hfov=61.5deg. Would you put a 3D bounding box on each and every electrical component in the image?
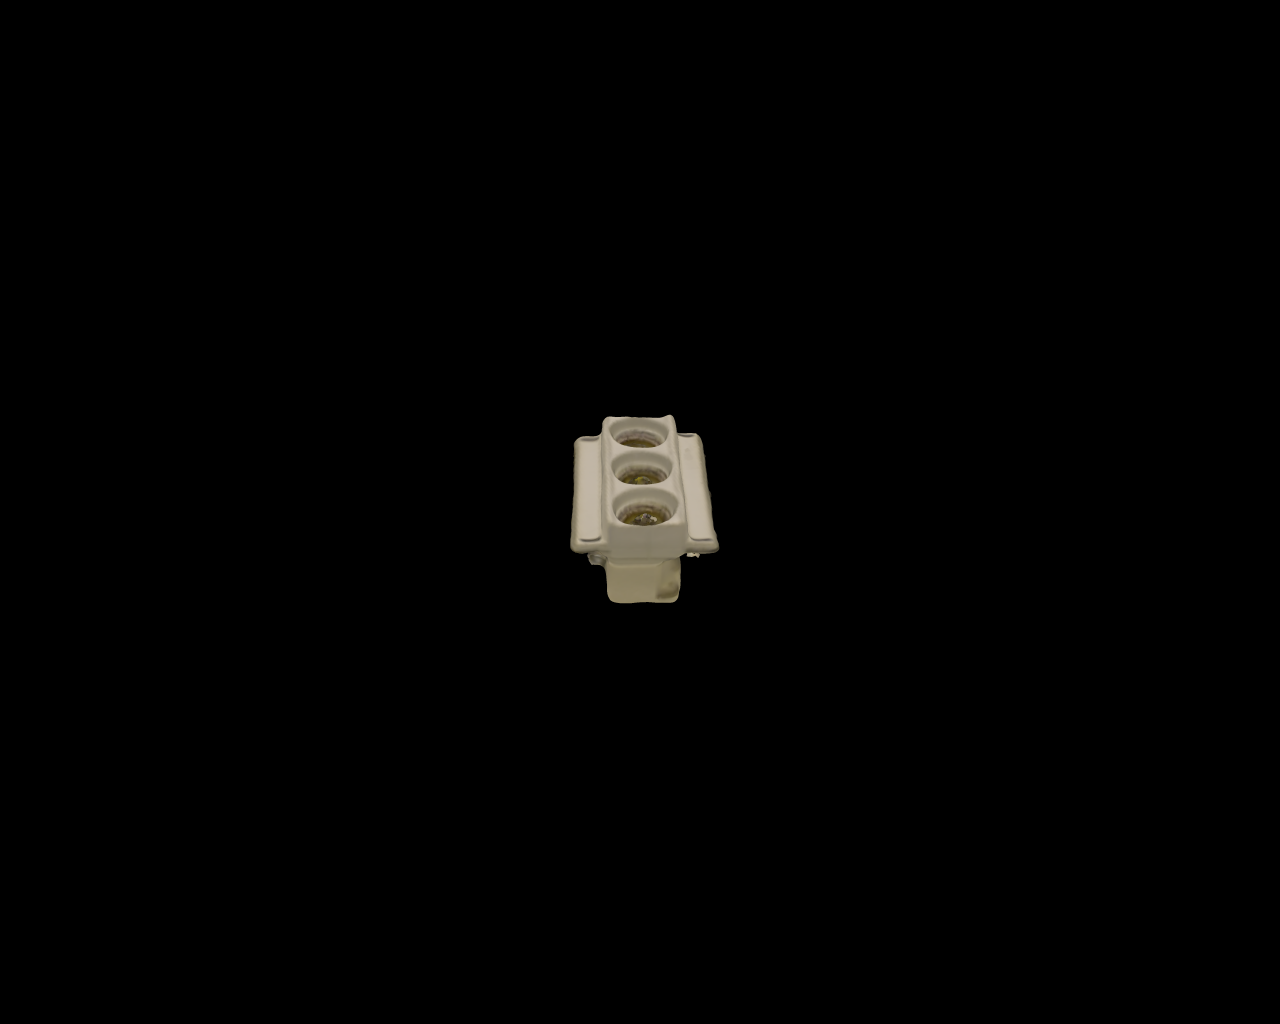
[{"bbox_3d":[0.001,-0.003,0.650,0.079,0.063,0.121,-1,35,-2],"label":"electrical component"}]
